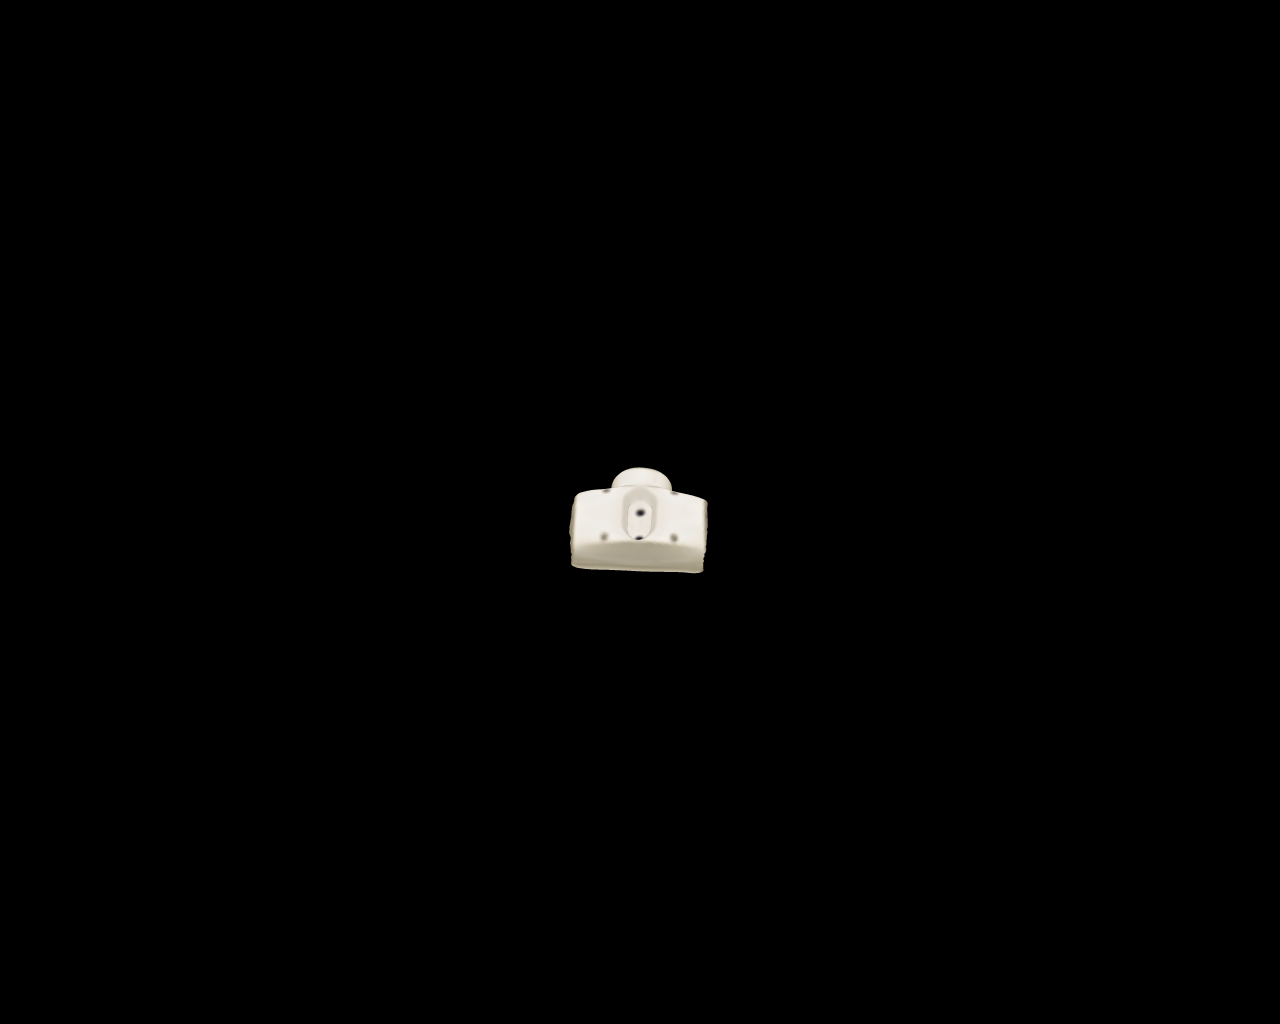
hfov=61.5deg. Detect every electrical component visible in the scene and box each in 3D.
[{"bbox_3d":[0.001,-0.003,0.650,0.077,0.079,0.043,3,-34,2],"label":"electrical component"}]
